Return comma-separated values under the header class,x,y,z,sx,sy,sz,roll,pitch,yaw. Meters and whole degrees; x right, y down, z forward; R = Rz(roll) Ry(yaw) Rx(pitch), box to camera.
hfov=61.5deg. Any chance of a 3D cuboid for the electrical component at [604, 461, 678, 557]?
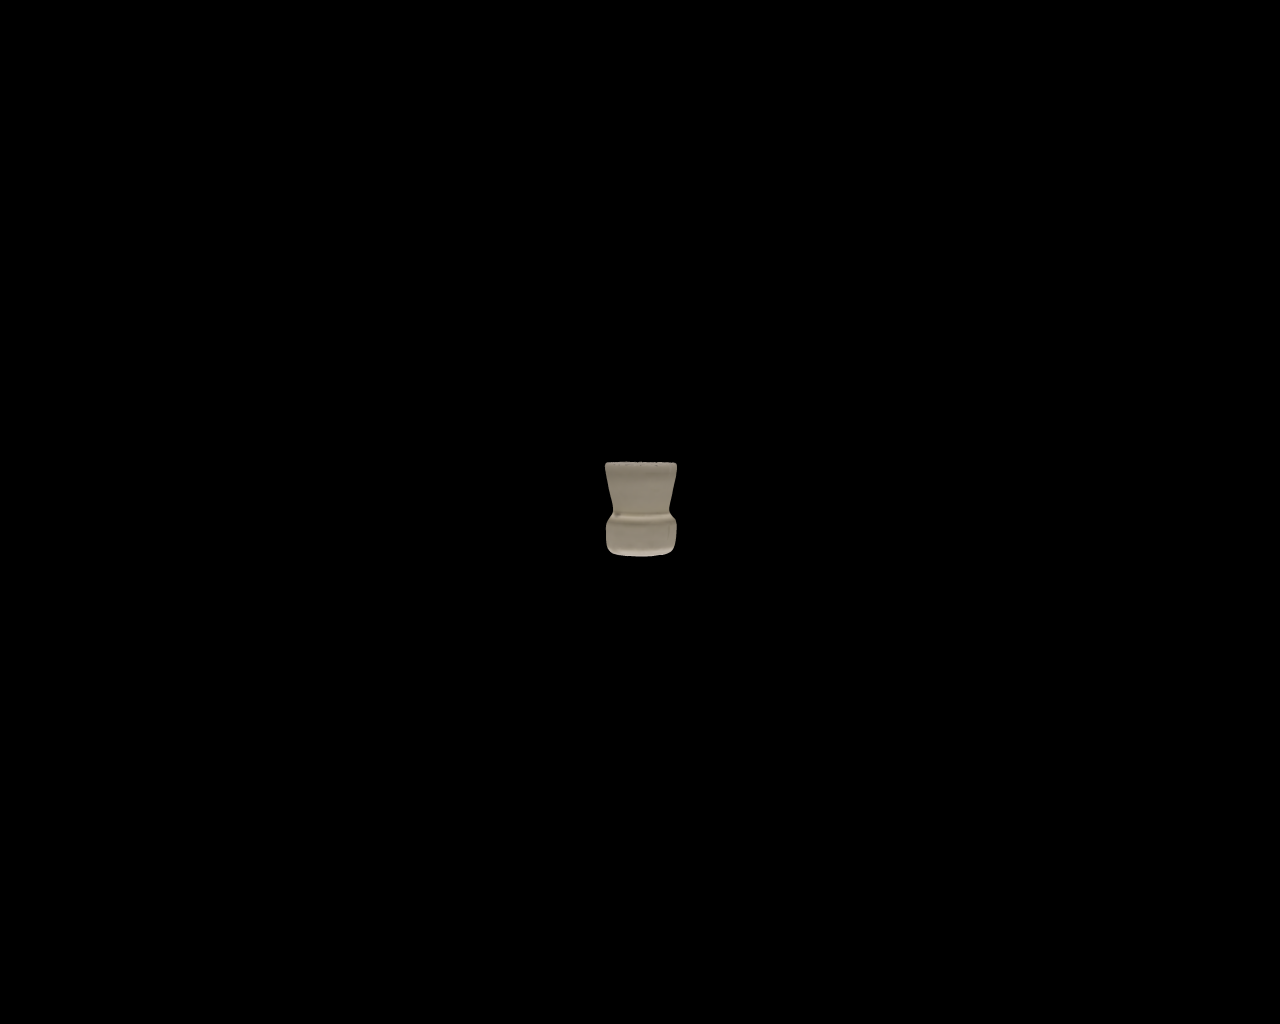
class,x,y,z,sx,sy,sz,roll,pitch,yaw
electrical component,0.001,-0.003,0.650,0.045,0.055,0.045,0,5,0
